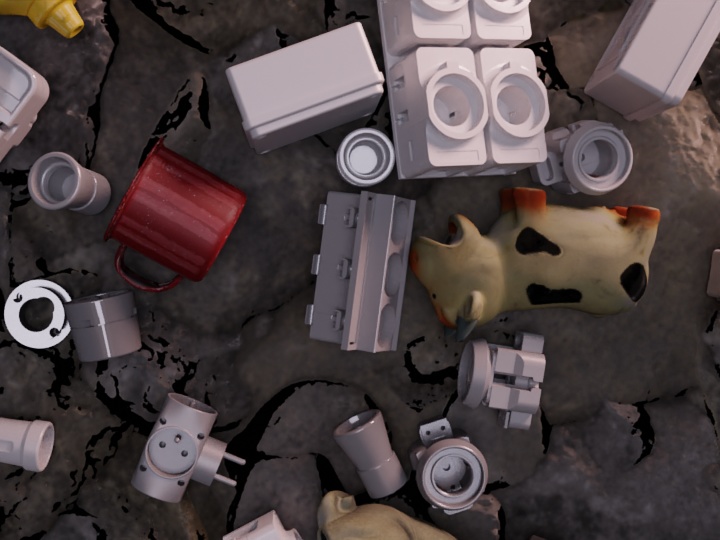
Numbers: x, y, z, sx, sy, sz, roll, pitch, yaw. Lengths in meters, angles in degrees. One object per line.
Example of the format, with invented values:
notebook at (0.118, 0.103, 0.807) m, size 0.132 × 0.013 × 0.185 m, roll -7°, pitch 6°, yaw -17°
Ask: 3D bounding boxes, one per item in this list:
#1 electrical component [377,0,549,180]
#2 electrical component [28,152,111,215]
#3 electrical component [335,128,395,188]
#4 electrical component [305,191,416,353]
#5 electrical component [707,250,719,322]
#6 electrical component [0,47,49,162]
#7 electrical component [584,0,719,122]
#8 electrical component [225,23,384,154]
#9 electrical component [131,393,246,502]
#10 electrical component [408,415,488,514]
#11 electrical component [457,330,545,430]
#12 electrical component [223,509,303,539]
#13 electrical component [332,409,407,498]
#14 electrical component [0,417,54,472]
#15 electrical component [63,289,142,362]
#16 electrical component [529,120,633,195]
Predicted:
electrical component at (0.079, -0.169, 0.834) m, size 0.105 × 0.060 × 0.186 m, roll -5°, pitch 85°, yaw -25°
electrical component at (-0.223, -0.064, 0.840) m, size 0.044 × 0.065 × 0.044 m, roll -1°, pitch 84°, yaw 13°
electrical component at (0.003, -0.089, 0.861) m, size 0.045 × 0.055 × 0.045 m, roll 0°, pitch 92°, yaw -4°
electrical component at (0.000, 0.000, 0.856) m, size 0.063 × 0.079 × 0.121 m, roll 8°, pitch 92°, yaw 24°
electrical component at (0.356, 0.012, 0.885) m, size 0.121 × 0.063 × 0.078 m, roll 9°, pitch 91°, yaw -4°
electrical component at (-0.290, -0.123, 0.837) m, size 0.054 × 0.059 × 0.095 m, roll 37°, pitch 89°, yaw -4°
electrical component at (0.236, -0.181, 0.848) m, size 0.056 × 0.109 × 0.108 m, roll 29°, pitch 90°, yaw -2°
electrical component at (-0.043, -0.138, 0.830) m, size 0.109 × 0.109 × 0.056 m, roll -20°, pitch 91°, yaw -3°
electrical component at (-0.132, 0.149, 0.864) m, size 0.079 × 0.044 × 0.077 m, roll 23°, pitch 90°, yaw -5°
electrical component at (0.072, 0.162, 0.873) m, size 0.058 × 0.057 × 0.078 m, roll -17°, pitch 93°, yaw -3°
electrical component at (0.113, 0.087, 0.874) m, size 0.057 × 0.058 × 0.078 m, roll 9°, pitch 91°, yaw -7°
electrical component at (-0.066, 0.246, 0.869) m, size 0.056 × 0.050 × 0.089 m, roll -27°, pitch 93°, yaw -3°
electrical component at (0.011, 0.152, 0.877) m, size 0.044 × 0.044 × 0.065 m, roll -27°, pitch 98°, yaw -3°
electrical component at (-0.273, 0.137, 0.857) m, size 0.046 × 0.040 × 0.040 m, roll 9°, pitch 91°, yaw 1°
electrical component at (-0.202, 0.044, 0.851) m, size 0.055 × 0.055 × 0.047 m, roll -11°, pitch 96°, yaw -4°
electrical component at (0.183, -0.090, 0.867) m, size 0.078 × 0.057 × 0.058 m, roll -19°, pitch 102°, yaw -10°
